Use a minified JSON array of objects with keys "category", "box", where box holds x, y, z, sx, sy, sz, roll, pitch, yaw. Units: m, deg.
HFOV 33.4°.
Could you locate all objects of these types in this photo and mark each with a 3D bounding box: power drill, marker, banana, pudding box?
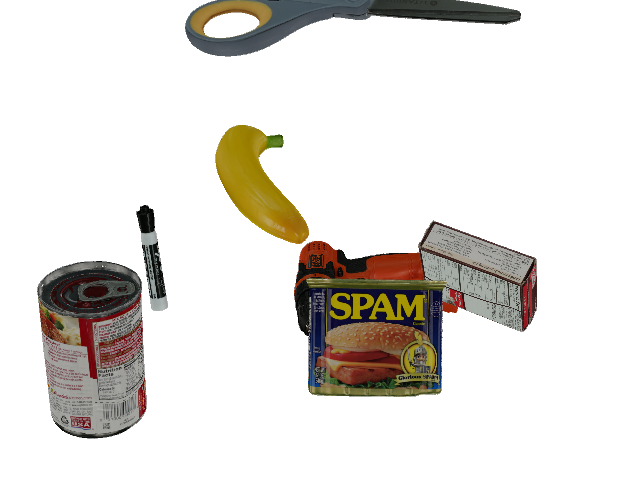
[{"category":"power drill","box":[0.063,0.052,1.236,0.187,0.057,0.184,-2,28,1]},{"category":"marker","box":[-0.185,0.019,1.172,0.020,0.121,0.020,-5,21,2]},{"category":"banana","box":[-0.055,-0.058,0.917,0.069,0.037,0.198,2,31,-10]},{"category":"pudding box","box":[0.155,0.035,1.046,0.114,0.039,0.090,20,-29,23]}]

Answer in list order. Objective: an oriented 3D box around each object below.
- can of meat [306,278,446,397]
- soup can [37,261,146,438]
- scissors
[{"category":"can of meat","box":[0.040,0.070,0.781,0.102,0.084,0.057,1,-3,-3]},{"category":"soup can","box":[-0.153,0.075,0.725,0.068,0.102,0.068,2,29,-1]},{"category":"scissors","box":[0.005,-0.129,0.627,0.202,0.096,0.016,23,-28,24]}]
